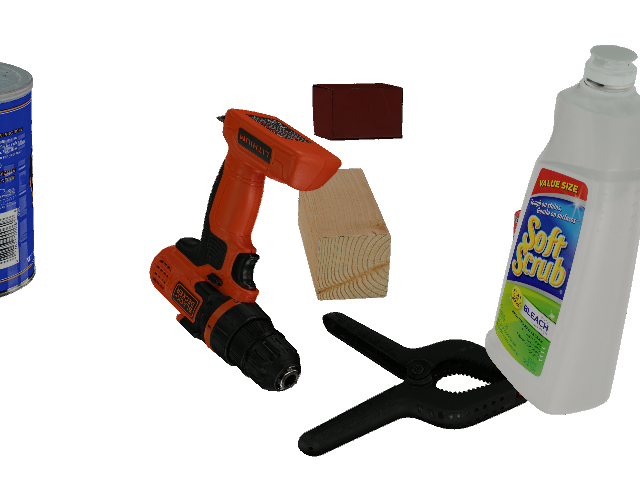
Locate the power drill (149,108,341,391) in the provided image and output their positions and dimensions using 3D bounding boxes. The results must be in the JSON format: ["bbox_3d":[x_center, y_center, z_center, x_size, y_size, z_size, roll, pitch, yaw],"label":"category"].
[{"bbox_3d":[-0.054,0.004,0.849,0.057,0.188,0.185,5,25,-48],"label":"power drill"}]

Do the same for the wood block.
[{"bbox_3d":[0.027,-0.012,1.389,0.090,0.090,0.206,-2,27,-8],"label":"wood block"}]

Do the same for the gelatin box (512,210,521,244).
[{"bbox_3d":[0.234,0.020,1.143,0.030,0.089,0.073,-11,29,-17],"label":"gelatin box"}]

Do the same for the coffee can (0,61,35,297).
[{"bbox_3d":[-0.244,-0.042,0.715,0.103,0.140,0.103,4,22,-2],"label":"coffee can"}]

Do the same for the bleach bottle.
[{"bbox_3d":[0.169,-0.010,0.714,0.068,0.251,0.103,-9,32,-19],"label":"bleach bottle"}]

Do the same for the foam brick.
[{"bbox_3d":[0.037,-0.127,1.054,0.078,0.051,0.053,-4,14,-20],"label":"foam brick"}]

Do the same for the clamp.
[{"bbox_3d":[0.083,0.136,0.967,0.210,0.036,0.164,4,44,17],"label":"clamp"}]
